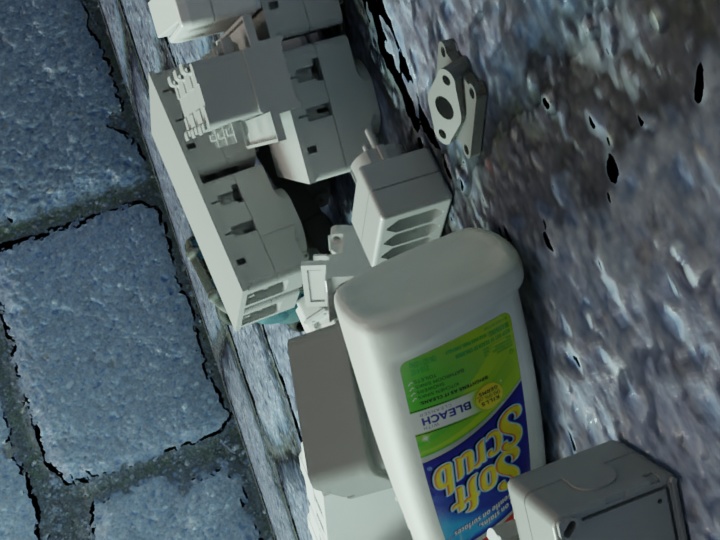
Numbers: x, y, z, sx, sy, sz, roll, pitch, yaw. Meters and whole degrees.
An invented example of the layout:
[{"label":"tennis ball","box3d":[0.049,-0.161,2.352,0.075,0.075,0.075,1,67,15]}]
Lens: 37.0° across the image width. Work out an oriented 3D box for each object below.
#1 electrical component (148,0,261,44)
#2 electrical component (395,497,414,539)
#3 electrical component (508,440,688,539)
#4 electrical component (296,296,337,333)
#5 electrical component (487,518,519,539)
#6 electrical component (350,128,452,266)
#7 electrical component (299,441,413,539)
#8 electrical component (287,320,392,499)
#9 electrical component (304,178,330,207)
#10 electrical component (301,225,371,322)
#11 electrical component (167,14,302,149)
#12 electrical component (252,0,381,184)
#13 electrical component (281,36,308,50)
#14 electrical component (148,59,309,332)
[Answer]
[{"label":"electrical component","box3d":[-0.107,-0.189,0.707,0.096,0.061,0.061,-165,59,-74]},{"label":"electrical component","box3d":[0.068,0.172,0.731,0.096,0.061,0.061,127,124,-74]},{"label":"electrical component","box3d":[0.113,0.136,0.502,0.061,0.062,0.096,-149,43,-71]},{"label":"electrical component","box3d":[-0.013,0.047,0.890,0.078,0.058,0.057,6,-125,-59]},{"label":"electrical component","box3d":[0.092,0.148,0.568,0.047,0.077,0.065,-127,23,-55]},{"label":"electrical component","box3d":[0.018,-0.054,0.675,0.065,0.047,0.076,99,150,-62]},{"label":"electrical component","box3d":[0.014,0.189,0.877,0.186,0.105,0.060,88,160,-49]},{"label":"electrical component","box3d":[-0.002,0.097,0.756,0.078,0.057,0.113,36,-141,-60]},{"label":"electrical component","box3d":[-0.045,-0.074,0.918,0.078,0.040,0.040,-129,25,-57]},{"label":"electrical component","box3d":[0.000,0.000,0.774,0.063,0.081,0.042,-89,-3,-45]},{"label":"electrical component","box3d":[-0.086,-0.117,0.710,0.121,0.063,0.078,-165,58,-74]},{"label":"electrical component","box3d":[-0.044,-0.161,0.758,0.105,0.060,0.186,-155,48,-72]},{"label":"electrical component","box3d":[-0.069,-0.165,0.867,0.045,0.055,0.045,162,90,-77]},{"label":"electrical component","box3d":[-0.102,-0.060,0.842,0.186,0.060,0.105,65,164,14]}]
